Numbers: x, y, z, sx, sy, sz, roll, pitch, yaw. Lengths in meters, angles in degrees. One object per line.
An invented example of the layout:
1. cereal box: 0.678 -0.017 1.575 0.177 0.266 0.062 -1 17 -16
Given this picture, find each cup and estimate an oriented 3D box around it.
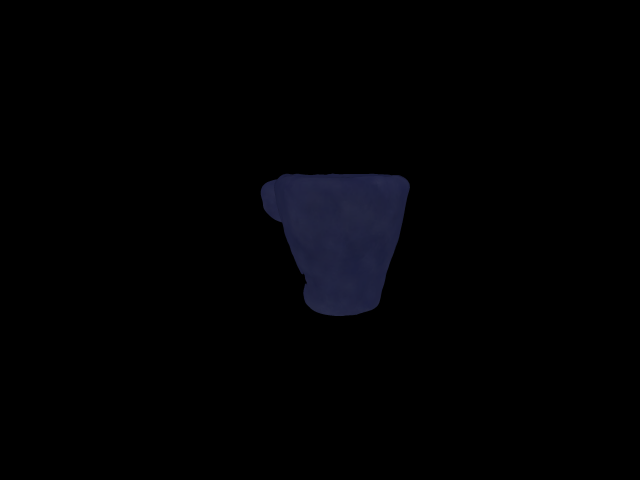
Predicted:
1. cup: 0.004 0.001 0.400 0.117 0.095 0.092 5 9 36
